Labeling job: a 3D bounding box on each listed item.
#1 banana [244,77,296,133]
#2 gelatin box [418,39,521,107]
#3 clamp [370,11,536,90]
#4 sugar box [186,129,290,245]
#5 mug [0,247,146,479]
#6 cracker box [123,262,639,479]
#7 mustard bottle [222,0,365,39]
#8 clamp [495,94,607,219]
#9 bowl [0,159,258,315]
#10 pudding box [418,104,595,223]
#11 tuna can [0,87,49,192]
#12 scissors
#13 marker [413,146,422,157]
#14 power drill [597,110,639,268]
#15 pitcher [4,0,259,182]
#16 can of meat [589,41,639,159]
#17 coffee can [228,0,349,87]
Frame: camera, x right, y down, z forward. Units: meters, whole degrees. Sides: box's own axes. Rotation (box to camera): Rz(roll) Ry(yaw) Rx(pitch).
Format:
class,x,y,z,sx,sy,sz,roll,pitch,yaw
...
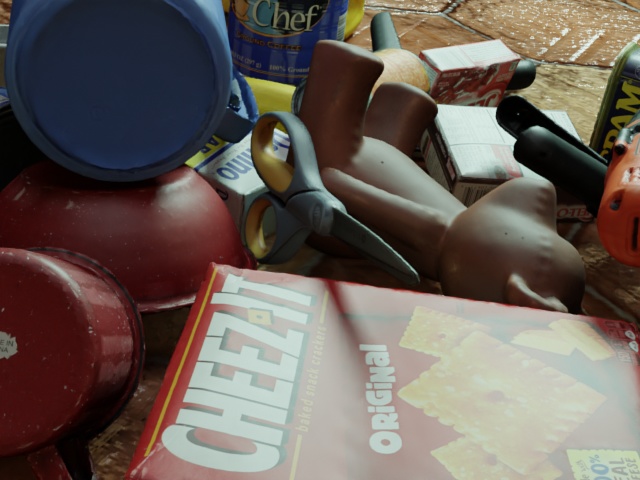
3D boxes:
class,x,y,z,sx,sy,sz,roll,pitch,yaw
banana,-0.040,-0.095,0.796,0.198,0.037,0.069,20,30,21
gelatin box,0.105,-0.113,0.823,0.089,0.073,0.030,-15,52,-35
clamp,0.082,-0.137,0.898,0.165,0.036,0.209,20,34,19
sugar box,-0.086,-0.060,0.716,0.176,0.048,0.093,25,34,30
mug,-0.120,0.057,0.442,0.093,0.117,0.081,-19,-4,-2
cracker box,0.039,0.087,0.459,0.213,0.072,0.164,8,29,3
mustard bottle,-0.058,-0.241,1.027,0.192,0.058,0.096,19,31,19
clamp,0.179,-0.029,0.661,0.171,0.039,0.120,35,22,2
bowl,-0.114,-0.011,0.578,0.162,0.055,0.162,1,17,-1
pudding box,0.133,-0.055,0.751,0.113,0.039,0.090,3,41,-14
tuna can,-0.187,-0.045,0.626,0.034,0.086,0.085,25,34,33
scissors,-0.004,0.001,0.560,0.016,0.096,0.202,3,32,-25
marker,0.107,-0.069,0.804,0.121,0.020,0.020,3,30,-8
power drill,0.247,-0.032,0.563,0.188,0.057,0.184,3,26,21
pitcher,-0.106,-0.117,0.612,0.149,0.145,0.243,-5,25,-9
can of meat,0.249,-0.082,0.777,0.084,0.102,0.057,23,32,22
coffee can,-0.025,-0.212,0.900,0.102,0.140,0.103,6,29,-3
